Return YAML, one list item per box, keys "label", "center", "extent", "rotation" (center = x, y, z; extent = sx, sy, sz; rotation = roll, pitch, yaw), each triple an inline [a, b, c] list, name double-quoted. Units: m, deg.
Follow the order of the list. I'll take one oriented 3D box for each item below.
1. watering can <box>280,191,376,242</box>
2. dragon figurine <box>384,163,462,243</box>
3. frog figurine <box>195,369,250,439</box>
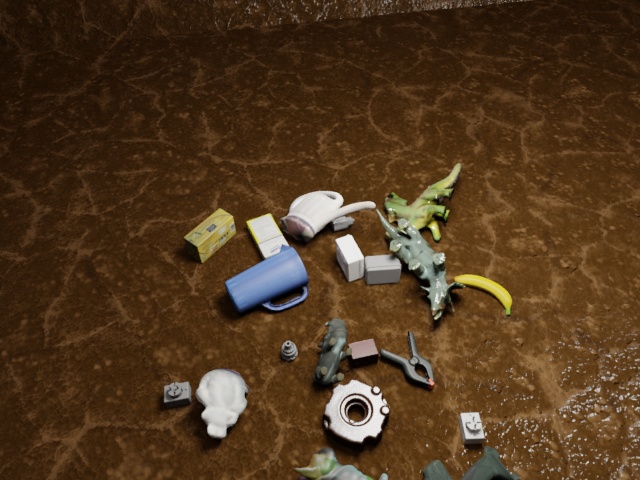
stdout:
- label: "watering can"
  center: [0.005, -0.088, 1.758]
  extent: [0.349, 0.102, 0.228]
  rotation: [12, 50, 45]
- label: "dragon figurine"
  center: [0.343, -0.131, 1.824]
  extent: [0.243, 0.119, 0.419]
  rotation: [11, 55, 23]
- label: "frog figurine"
  center: [-0.263, 0.424, 1.346]
  extent: [0.137, 0.120, 0.163]
  rotation: [25, 39, -2]
